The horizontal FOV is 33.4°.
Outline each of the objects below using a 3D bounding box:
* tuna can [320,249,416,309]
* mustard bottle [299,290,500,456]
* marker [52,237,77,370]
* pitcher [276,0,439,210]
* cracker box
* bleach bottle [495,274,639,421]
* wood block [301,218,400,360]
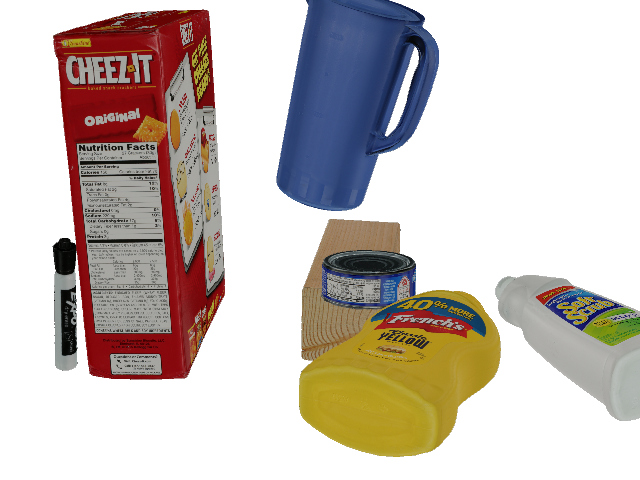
[{"bbox_3d":[0.043,0.034,0.958,0.086,0.034,0.086,0,13,0],"label":"tuna can"},{"bbox_3d":[0.069,0.078,0.724,0.096,0.058,0.191,8,20,26],"label":"mustard bottle"},{"bbox_3d":[-0.212,0.053,0.888,0.020,0.121,0.020,5,27,-3],"label":"marker"},{"bbox_3d":[0.034,-0.158,1.225,0.145,0.243,0.149,10,22,-11],"label":"pitcher"},{"bbox_3d":[-0.112,-0.037,0.701,0.072,0.214,0.164,-1,16,4],"label":"cracker box"},{"bbox_3d":[0.239,0.085,1.013,0.102,0.068,0.251,-14,20,-20],"label":"bleach bottle"},{"bbox_3d":[0.039,0.054,1.225,0.091,0.090,0.206,4,23,7],"label":"wood block"}]
